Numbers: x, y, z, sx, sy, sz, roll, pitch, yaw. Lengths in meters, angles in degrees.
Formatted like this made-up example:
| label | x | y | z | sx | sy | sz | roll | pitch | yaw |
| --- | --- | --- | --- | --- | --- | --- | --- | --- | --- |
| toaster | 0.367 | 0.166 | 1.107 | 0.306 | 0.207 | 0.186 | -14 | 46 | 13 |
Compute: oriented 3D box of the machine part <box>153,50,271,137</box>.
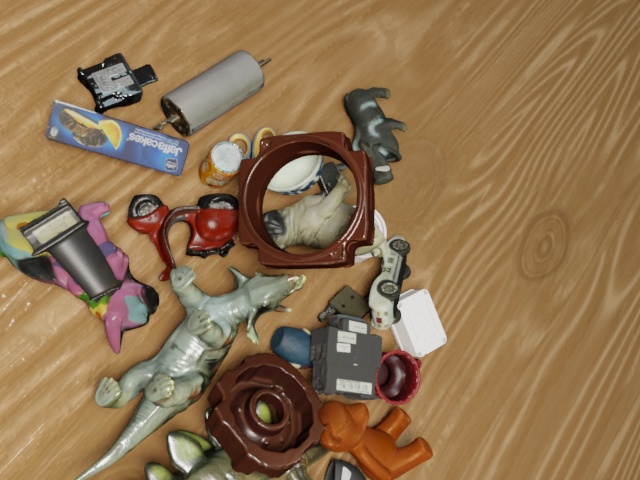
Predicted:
| label | x | y | z | sx | sy | sz | roll | pitch | yaw |
| --- | --- | --- | --- | --- | --- | --- | --- | --- | --- |
| machine part | -0.179 | -0.248 | 0.906 | 0.243 | 0.079 | 0.079 | -41 | 100 | -23 |

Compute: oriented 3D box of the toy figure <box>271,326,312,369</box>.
| label | x | y | z | sx | sy | sz | roll | pitch | yaw |
| --- | --- | --- | --- | --- | --- | --- | --- | --- | --- |
| toy figure | -0.009 | 0.196 | 0.922 | 0.154 | 0.058 | 0.064 | 30 | 100 | -22 |

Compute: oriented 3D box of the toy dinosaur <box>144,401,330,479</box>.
| label | x | y | z | sx | sy | sz | roll | pitch | yaw |
| --- | --- | --- | --- | --- | --- | --- | --- | --- | --- |
| toy dinosaur | -0.141 | 0.351 | 0.778 | 0.471 | 0.105 | 0.199 | -7 | 60 | -46 |

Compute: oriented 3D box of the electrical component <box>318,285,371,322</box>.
| label | x | y | z | sx | sy | sz | roll | pitch | yaw |
| --- | --- | --- | --- | --- | --- | --- | --- | --- | --- |
| electrical component | 0.055 | 0.131 | 0.973 | 0.078 | 0.045 | 0.102 | 35 | 63 | 15 |

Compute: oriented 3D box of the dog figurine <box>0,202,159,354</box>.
| label | x | y | z | sx | sy | sz | roll | pitch | yaw |
| --- | --- | --- | --- | --- | --- | --- | --- | --- | --- |
| dog figurine | -0.339 | 0.060 | 0.768 | 0.191 | 0.108 | 0.219 | -13 | 90 | -27 |

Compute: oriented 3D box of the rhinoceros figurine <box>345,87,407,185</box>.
| label | x | y | z | sx | sy | sz | roll | pitch | yaw |
| --- | --- | --- | --- | --- | --- | --- | --- | --- | --- |
| rhinoceros figurine | 0.104 | -0.201 | 1.031 | 0.112 | 0.073 | 0.190 | -18 | 89 | -27 |

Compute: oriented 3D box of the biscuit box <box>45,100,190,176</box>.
| label | x | y | z | sx | sy | sz | roll | pitch | yaw |
| --- | --- | --- | --- | --- | --- | --- | --- | --- | --- |
| biscuit box | -0.309 | -0.154 | 0.832 | 0.202 | 0.063 | 0.059 | 14 | 93 | -22 |

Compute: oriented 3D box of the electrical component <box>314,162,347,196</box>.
| label | x | y | z | sx | sy | sz | roll | pitch | yaw |
| --- | --- | --- | --- | --- | --- | --- | --- | --- | --- |
| electrical component | 0.017 | -0.110 | 1.004 | 0.094 | 0.021 | 0.063 | -27 | 94 | -27 |

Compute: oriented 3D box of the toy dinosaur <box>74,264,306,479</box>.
| label | x | y | z | sx | sy | sz | roll | pitch | yaw |
| --- | --- | --- | --- | --- | --- | --- | --- | --- | --- |
| toy dinosaur | -0.194 | 0.178 | 0.803 | 0.131 | 0.192 | 0.405 | 35 | 83 | 30 |

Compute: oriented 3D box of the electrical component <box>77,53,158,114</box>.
| label | x | y | z | sx | sy | sz | roll | pitch | yaw |
| --- | --- | --- | --- | --- | --- | --- | --- | --- | --- |
| electrical component | -0.316 | -0.253 | 0.860 | 0.119 | 0.048 | 0.074 | -27 | 94 | -24 |

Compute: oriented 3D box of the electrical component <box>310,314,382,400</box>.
| label | x | y | z | sx | sy | sz | roll | pitch | yaw |
| --- | --- | --- | --- | --- | --- | --- | --- | --- | --- |
| electrical component | 0.044 | 0.193 | 0.890 | 0.115 | 0.058 | 0.134 | 19 | 65 | -31 |

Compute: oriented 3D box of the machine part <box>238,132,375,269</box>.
| label | x | y | z | sx | sy | sz | roll | pitch | yaw |
| --- | --- | --- | --- | --- | --- | --- | --- | --- | --- |
| machine part | -0.020 | -0.057 | 0.815 | 0.202 | 0.087 | 0.201 | -2 | 83 | 14 |

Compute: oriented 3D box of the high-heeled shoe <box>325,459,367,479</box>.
| label | x | y | z | sx | sy | sz | roll | pitch | yaw |
| --- | --- | --- | --- | --- | --- | --- | --- | --- | --- |
| high-heeled shoe | -0.001 | 0.486 | 0.869 | 0.249 | 0.086 | 0.145 | -39 | 96 | -29 |

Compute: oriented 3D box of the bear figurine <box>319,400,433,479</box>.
| label | x | y | z | sx | sy | sz | roll | pitch | yaw |
| --- | --- | --- | --- | --- | --- | --- | --- | --- | --- |
| bear figurine | 0.076 | 0.313 | 0.890 | 0.132 | 0.120 | 0.195 | -39 | 118 | -1 |

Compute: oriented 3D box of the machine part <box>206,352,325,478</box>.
| label | x | y | z | sx | sy | sz | roll | pitch | yaw |
| --- | --- | --- | --- | --- | --- | --- | --- | --- | --- |
| machine part | -0.080 | 0.256 | 0.794 | 0.179 | 0.056 | 0.179 | 22 | 40 | -20 |

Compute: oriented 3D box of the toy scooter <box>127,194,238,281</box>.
| label | x | y | z | sx | sy | sz | roll | pitch | yaw |
| --- | --- | --- | --- | --- | --- | --- | --- | --- | --- |
| toy scooter | -0.208 | -0.005 | 0.854 | 0.184 | 0.075 | 0.135 | -3 | 82 | -22 |

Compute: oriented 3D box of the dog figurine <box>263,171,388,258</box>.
| label | x | y | z | sx | sy | sz | roll | pitch | yaw |
| --- | --- | --- | --- | --- | --- | --- | --- | --- | --- |
| dog figurine | -0.002 | -0.004 | 0.911 | 0.190 | 0.121 | 0.172 | -35 | 77 | 6 |

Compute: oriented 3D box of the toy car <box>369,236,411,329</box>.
| label | x | y | z | sx | sy | sz | roll | pitch | yaw |
| --- | --- | --- | --- | --- | --- | --- | --- | --- | --- |
| toy car | 0.127 | 0.072 | 0.966 | 0.202 | 0.056 | 0.073 | -67 | 155 | -48 |

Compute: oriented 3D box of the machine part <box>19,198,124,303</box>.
| label | x | y | z | sx | sy | sz | roll | pitch | yaw |
| --- | --- | --- | --- | --- | --- | --- | --- | --- | --- |
| machine part | -0.319 | 0.020 | 0.704 | 0.084 | 0.039 | 0.138 | -44 | 104 | -28 |
